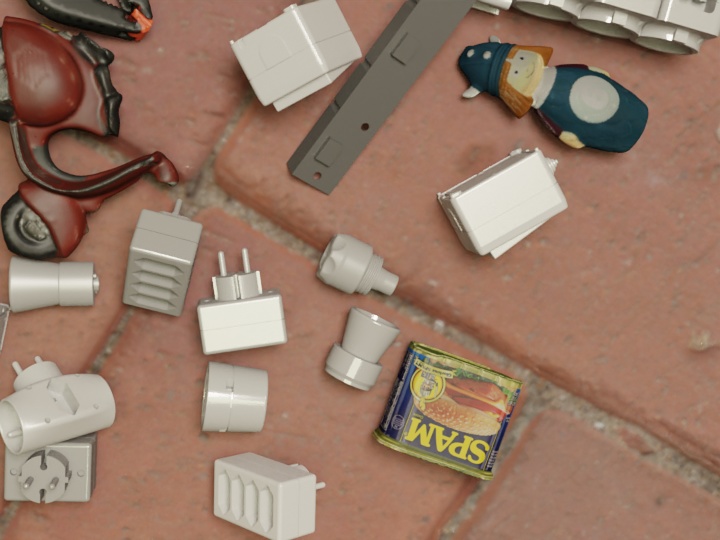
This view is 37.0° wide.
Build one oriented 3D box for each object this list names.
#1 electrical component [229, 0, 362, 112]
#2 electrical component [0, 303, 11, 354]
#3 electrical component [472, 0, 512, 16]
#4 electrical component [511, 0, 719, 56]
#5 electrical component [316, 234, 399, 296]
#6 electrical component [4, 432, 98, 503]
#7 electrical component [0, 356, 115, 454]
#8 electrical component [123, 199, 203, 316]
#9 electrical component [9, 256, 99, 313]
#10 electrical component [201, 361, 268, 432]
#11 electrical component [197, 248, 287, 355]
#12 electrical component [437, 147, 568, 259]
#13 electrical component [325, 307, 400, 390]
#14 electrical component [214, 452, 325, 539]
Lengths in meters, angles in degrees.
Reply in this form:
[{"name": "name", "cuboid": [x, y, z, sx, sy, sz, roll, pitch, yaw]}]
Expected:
[{"name": "electrical component", "cuboid": [-0.043, -0.165, 0.817, 0.062, 0.096, 0.061, -24, 99, 26]}, {"name": "electrical component", "cuboid": [-0.309, 0.057, 0.823, 0.061, 0.062, 0.096, 13, 94, -7]}, {"name": "electrical component", "cuboid": [0.098, -0.253, 0.841, 0.056, 0.050, 0.089, 15, 95, -8]}, {"name": "electrical component", "cuboid": [0.199, -0.218, 0.837, 0.150, 0.089, 0.061, 14, 94, -8]}, {"name": "electrical component", "cuboid": [0.000, 0.000, 0.861, 0.062, 0.043, 0.043, 25, 93, -9]}, {"name": "electrical component", "cuboid": [-0.242, 0.157, 0.833, 0.066, 0.077, 0.047, 3, 96, -7]}, {"name": "electrical component", "cuboid": [-0.243, 0.098, 0.836, 0.079, 0.077, 0.043, 50, 132, 27]}, {"name": "electrical component", "cuboid": [-0.149, -0.020, 0.832, 0.047, 0.083, 0.075, 15, 56, -8]}, {"name": "electrical component", "cuboid": [-0.237, 0.011, 0.837, 0.065, 0.044, 0.044, 0, 96, -11]}, {"name": "electrical component", "cuboid": [-0.100, 0.102, 0.855, 0.047, 0.055, 0.055, 6, 95, -11]}, {"name": "electrical component", "cuboid": [-0.096, 0.022, 0.850, 0.066, 0.047, 0.076, -8, 97, -6]}, {"name": "electrical component", "cuboid": [0.120, -0.055, 0.859, 0.096, 0.062, 0.061, -29, 98, -3]}, {"name": "electrical component", "cuboid": [0.001, 0.063, 0.867, 0.045, 0.045, 0.055, 25, 93, -8]}, {"name": "electrical component", "cuboid": [-0.062, 0.177, 0.862, 0.076, 0.083, 0.047, -5, 99, -44]}]
